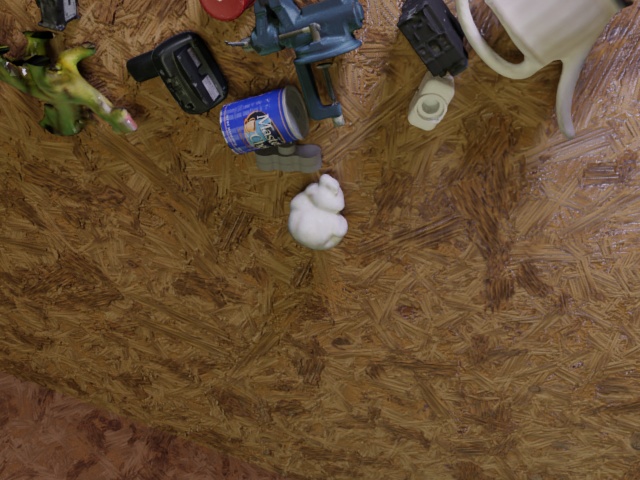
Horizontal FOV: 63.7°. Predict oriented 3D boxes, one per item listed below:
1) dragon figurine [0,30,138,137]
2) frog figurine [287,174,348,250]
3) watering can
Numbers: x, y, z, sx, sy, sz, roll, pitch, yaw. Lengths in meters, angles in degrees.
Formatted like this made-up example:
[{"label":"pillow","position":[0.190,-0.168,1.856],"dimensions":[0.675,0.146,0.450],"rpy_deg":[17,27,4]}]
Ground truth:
[{"label":"dragon figurine","position":[-0.564,-0.297,1.041],"dimensions":[0.410,0.125,0.237],"rpy_deg":[13,141,3]},{"label":"frog figurine","position":[0.003,-0.055,1.103],"dimensions":[0.137,0.125,0.156],"rpy_deg":[41,142,2]},{"label":"watering can","position":[0.367,-0.323,0.786],"dimensions":[0.344,0.106,0.221],"rpy_deg":[40,127,-20]}]
